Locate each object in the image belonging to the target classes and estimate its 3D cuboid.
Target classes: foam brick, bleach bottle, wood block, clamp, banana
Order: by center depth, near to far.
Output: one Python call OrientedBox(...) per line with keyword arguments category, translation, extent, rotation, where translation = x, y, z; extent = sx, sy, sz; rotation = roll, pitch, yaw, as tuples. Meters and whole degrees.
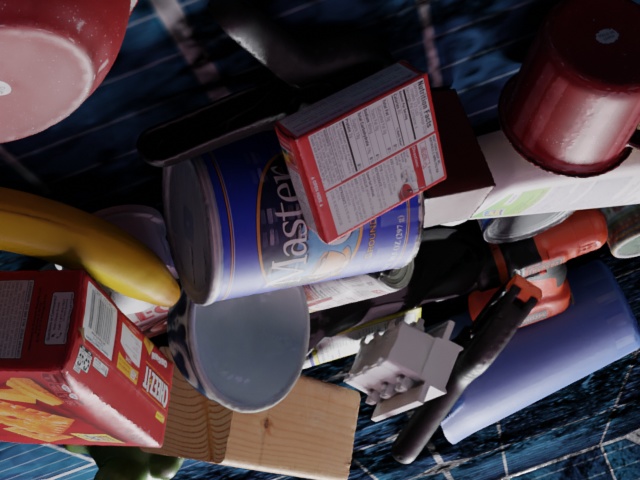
OrientedBox(category="clamp", translation=(-0.012, -0.093, 0.600), extent=(0.171, 0.039, 0.120), rotation=(-14, 158, -31))
OrientedBox(category="banana", translation=(-0.174, 0.000, 0.645), extent=(0.197, 0.037, 0.070), rotation=(12, 147, -17))
OrientedBox(category="foam brick", translation=(0.072, -0.053, 0.710), extent=(0.051, 0.078, 0.053), rotation=(-13, 159, -18))
OrientedBox(category="bleach bottle", translation=(0.162, -0.055, 0.798), extent=(0.250, 0.068, 0.103), rotation=(-8, 159, -19))
OrientedBox(category="wood block", translation=(-0.055, 0.160, 0.957), extent=(0.090, 0.091, 0.205), rotation=(2, 165, 31))
OrientedBox(category="clamp", translation=(0.142, 0.097, 0.983), extent=(0.210, 0.036, 0.164), rotation=(-59, 177, 38))

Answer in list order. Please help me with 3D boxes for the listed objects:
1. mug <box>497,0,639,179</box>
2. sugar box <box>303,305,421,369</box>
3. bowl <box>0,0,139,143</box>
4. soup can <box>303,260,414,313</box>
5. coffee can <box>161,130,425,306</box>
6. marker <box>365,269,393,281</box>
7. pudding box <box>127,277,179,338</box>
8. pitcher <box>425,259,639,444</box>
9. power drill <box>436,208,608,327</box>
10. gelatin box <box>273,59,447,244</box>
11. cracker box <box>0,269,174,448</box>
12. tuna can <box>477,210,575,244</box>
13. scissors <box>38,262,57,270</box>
OrientedBox(category="mug", translation=(0.176, -0.092, 0.661), extent=(0.093, 0.117, 0.081), rotation=(-51, 167, -28))
OrientedBox(category="sugar box", translation=(0.008, 0.086, 1.034), extent=(0.176, 0.048, 0.093), rotation=(-14, 158, -2))
OrientedBox(category="bowl", translation=(-0.152, -0.089, 0.476), extent=(0.162, 0.055, 0.162), rotation=(-16, 159, -7))
OrientedBox(category="soup can", translation=(0.011, 0.017, 0.811), extent=(0.102, 0.068, 0.068), rotation=(-17, 163, 35))
OrientedBox(category="coffee can", translation=(-0.019, -0.020, 0.679), extent=(0.140, 0.103, 0.103), rotation=(-10, 157, -22))
OrientedBox(category="marker", translation=(-0.005, 0.001, 0.754), extent=(0.121, 0.020, 0.020), rotation=(21, 162, 13))
OrientedBox(category="pudding box", translation=(-0.140, 0.046, 0.818), extent=(0.113, 0.039, 0.090), rotation=(-21, 159, -10))
OrientedBox(category="pitcher", translation=(0.223, 0.115, 1.189), extent=(0.243, 0.149, 0.145), rotation=(-26, 142, 9))
OrientedBox(category="power drill", translation=(0.183, 0.038, 1.042), extent=(0.184, 0.057, 0.187), rotation=(-18, 159, 1))
OrientedBox(category="gelatin box", translation=(0.025, -0.051, 0.609), extent=(0.089, 0.030, 0.073), rotation=(-29, 127, -16))
OrientedBox(category="cracker box", translation=(-0.224, 0.084, 0.694), extent=(0.214, 0.072, 0.164), rotation=(-2, 154, 12))
OrientedBox(category="tuna can", translation=(0.173, -0.032, 0.900), extent=(0.086, 0.034, 0.086), rotation=(-16, 158, -7))
OrientedBox(category="scissors", translation=(-0.263, 0.056, 0.784), extent=(0.096, 0.016, 0.202), rotation=(7, 141, -38))
